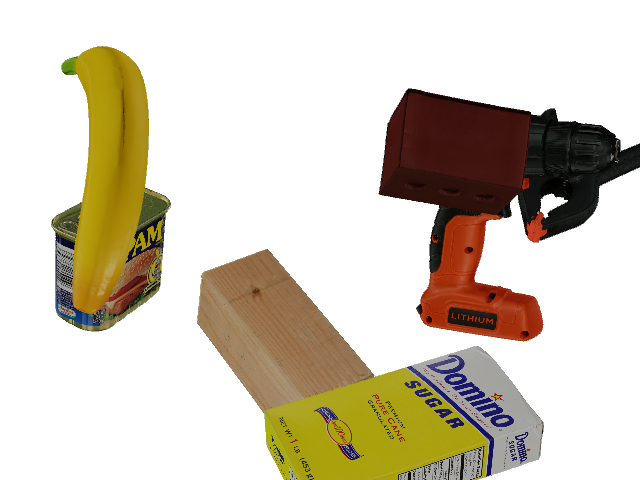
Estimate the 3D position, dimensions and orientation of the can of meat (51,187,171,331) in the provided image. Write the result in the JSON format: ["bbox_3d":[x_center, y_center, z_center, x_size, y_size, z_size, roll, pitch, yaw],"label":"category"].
[{"bbox_3d":[-0.168,0.013,0.857,0.057,0.084,0.101,21,31,21],"label":"can of meat"}]

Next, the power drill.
[{"bbox_3d":[0.153,-0.014,0.895,0.185,0.188,0.057,7,15,27],"label":"power drill"}]

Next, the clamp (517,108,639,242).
[{"bbox_3d":[0.245,-0.069,1.087,0.120,0.039,0.171,29,55,31],"label":"clamp"}]

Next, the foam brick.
[{"bbox_3d":[0.080,-0.052,0.644,0.078,0.051,0.053,9,-19,-7],"label":"foam brick"}]

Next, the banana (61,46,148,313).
[{"bbox_3d":[-0.130,-0.053,0.655,0.037,0.198,0.070,12,-39,-30],"label":"banana"}]

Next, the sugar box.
[{"bbox_3d":[0.058,0.137,0.756,0.176,0.048,0.093,-17,39,-16],"label":"sugar box"}]

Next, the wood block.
[{"bbox_3d":[-0.042,0.117,1.162,0.090,0.090,0.206,-20,51,-29],"label":"wood block"}]
